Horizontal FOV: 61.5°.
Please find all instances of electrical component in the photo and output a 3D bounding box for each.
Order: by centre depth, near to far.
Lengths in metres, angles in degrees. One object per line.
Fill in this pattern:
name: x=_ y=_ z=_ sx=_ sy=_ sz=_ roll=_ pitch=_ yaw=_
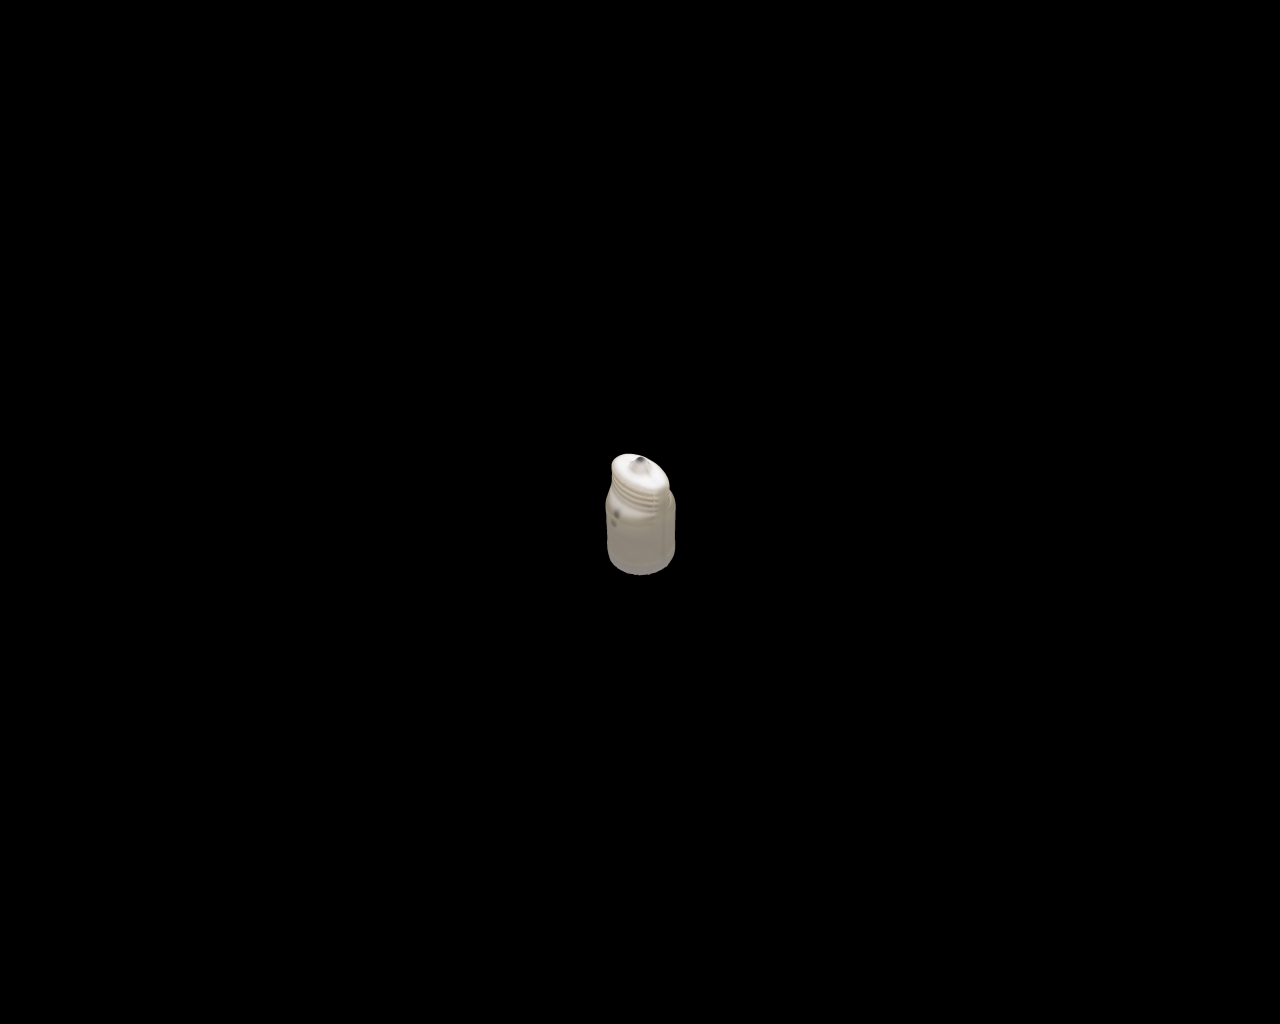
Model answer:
electrical component: x=0.001 y=-0.003 z=0.650 sx=0.043 sy=0.080 sz=0.043 roll=0 pitch=42 yaw=0
